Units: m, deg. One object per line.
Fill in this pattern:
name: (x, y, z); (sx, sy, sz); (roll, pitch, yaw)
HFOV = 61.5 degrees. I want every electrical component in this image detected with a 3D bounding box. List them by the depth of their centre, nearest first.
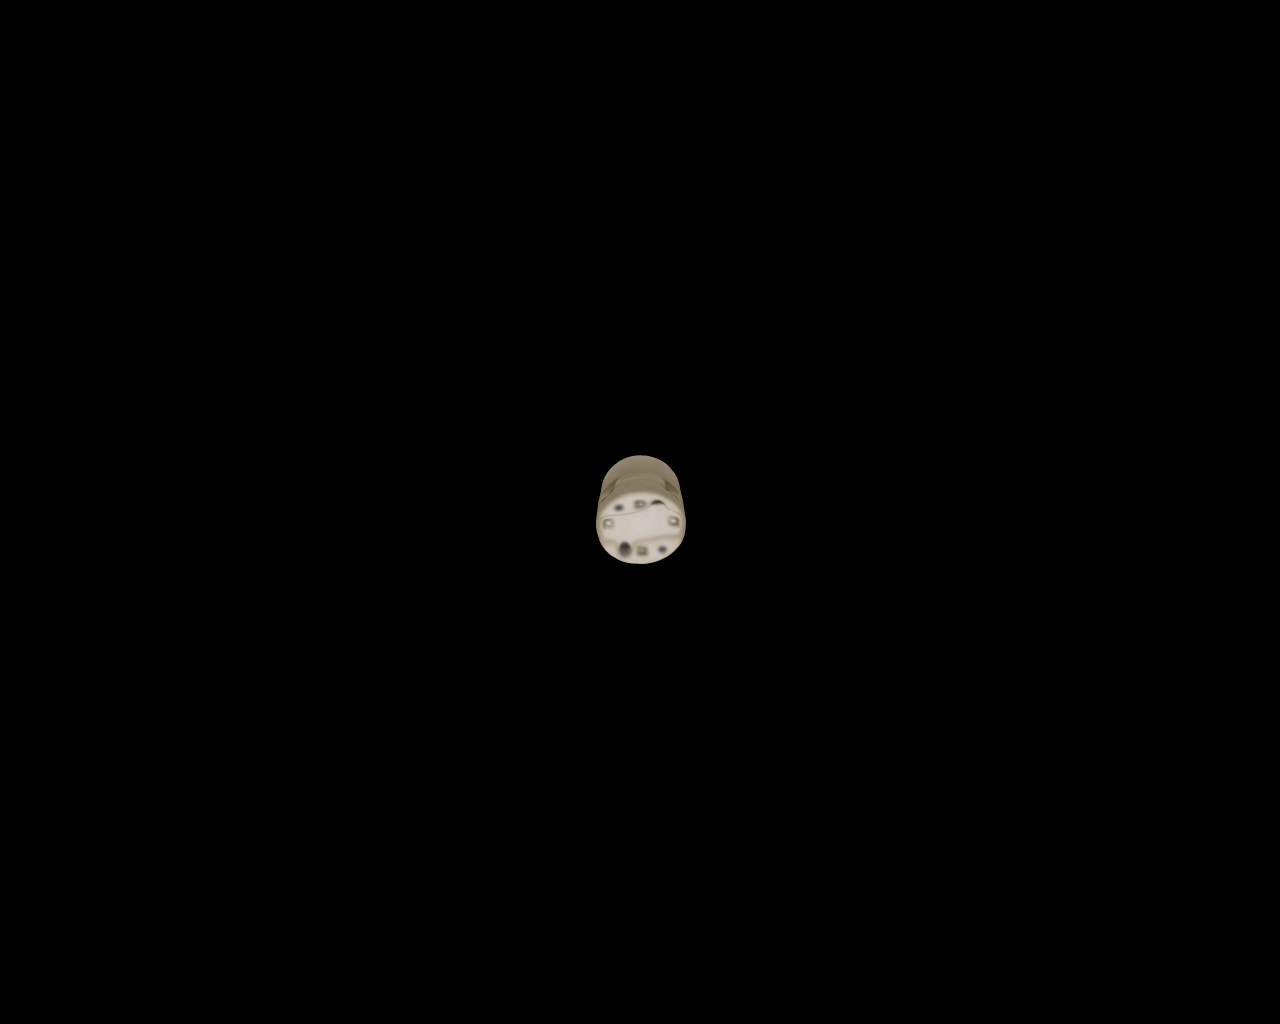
electrical component: (0.001, -0.003, 0.650); (0.055, 0.055, 0.047); (0, 34, 0)
